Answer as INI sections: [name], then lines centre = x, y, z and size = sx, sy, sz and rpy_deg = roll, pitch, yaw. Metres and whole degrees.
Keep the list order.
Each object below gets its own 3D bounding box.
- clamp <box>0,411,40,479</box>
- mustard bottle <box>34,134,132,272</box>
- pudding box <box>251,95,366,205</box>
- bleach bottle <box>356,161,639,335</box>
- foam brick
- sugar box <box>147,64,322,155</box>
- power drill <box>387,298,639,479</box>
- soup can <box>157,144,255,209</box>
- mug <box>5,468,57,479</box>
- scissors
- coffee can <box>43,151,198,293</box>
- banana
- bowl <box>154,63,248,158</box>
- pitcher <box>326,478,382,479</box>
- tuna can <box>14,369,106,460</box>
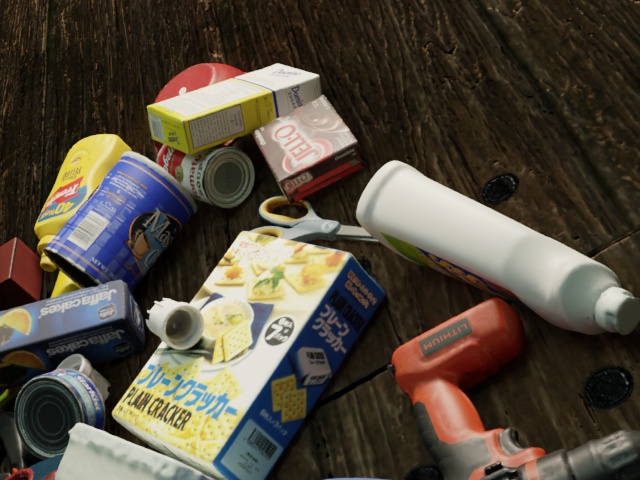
[clamp]
centre = -0.353, 0.220, 1.093
size = 0.210, 0.036, 0.164
rpy_deg = 24, 81, 46
[mustard bottle]
centre = -0.298, -0.040, 1.298
size = 0.096, 0.058, 0.191
rpy_deg = -14, 44, 32
[pudding box]
centre = -0.013, -0.095, 1.111
size = 0.090, 0.039, 0.113
rpy_deg = -27, 36, -3
[bleach bottle]
centre = 0.139, 0.012, 0.828
size = 0.251, 0.102, 0.068
rpy_deg = 28, 84, 52
[foam brick]
centre = -0.368, 0.048, 1.275
size = 0.053, 0.051, 0.078
rpy_deg = -30, 37, 16
[sugar box]
centre = -0.093, -0.147, 1.180
size = 0.175, 0.048, 0.093
rpy_deg = -20, 27, -28
[power drill]
centre = 0.130, 0.130, 0.752
size = 0.185, 0.057, 0.187
rpy_deg = -29, 38, 15
[soup can]
centre = -0.126, -0.076, 1.176
size = 0.102, 0.068, 0.068
rpy_deg = 20, 66, 50
[mug]
centre = -0.243, 0.248, 0.909
size = 0.117, 0.081, 0.093
rpy_deg = -44, 17, -9
[scissors]
centre = -0.007, 0.001, 1.031
size = 0.096, 0.016, 0.202
rpy_deg = -41, 36, -19
[coffee can]
centre = -0.215, -0.011, 1.159
size = 0.103, 0.102, 0.140
rpy_deg = 17, 64, 48
[banana]
centre = -0.298, 0.093, 1.178
size = 0.070, 0.037, 0.197
rpy_deg = -5, 49, 37
[bowl]
centre = -0.150, -0.164, 1.300
size = 0.162, 0.055, 0.162
rpy_deg = -24, 39, 21
[pitcher]
centre = 0.006, 0.242, 0.680
size = 0.243, 0.145, 0.149
rpy_deg = -3, 49, 43
[tuna can]
centre = -0.249, 0.168, 1.021
size = 0.086, 0.033, 0.086
rpy_deg = 2, 95, 24
